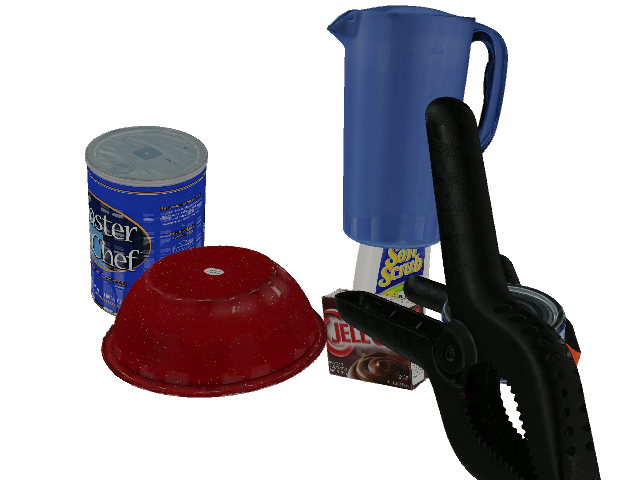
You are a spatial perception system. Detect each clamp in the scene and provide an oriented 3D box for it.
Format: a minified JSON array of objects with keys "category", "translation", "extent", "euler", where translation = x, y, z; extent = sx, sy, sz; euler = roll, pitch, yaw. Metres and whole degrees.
[{"category":"clamp","translation":[0.078,0.043,0.526],"extent":[0.036,0.165,0.210],"euler":[-7,44,-28]},{"category":"clamp","translation":[0.170,0.063,0.943],"extent":[0.120,0.039,0.172],"euler":[-24,44,-34]}]

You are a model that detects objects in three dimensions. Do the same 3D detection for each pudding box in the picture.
[{"category":"pudding box","translation":[0.058,0.103,1.131],"extent":[0.114,0.090,0.039],"euler":[5,20,36]}]

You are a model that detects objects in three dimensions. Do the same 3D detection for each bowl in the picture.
[{"category":"bowl","translation":[-0.076,0.046,0.755],"extent":[0.162,0.055,0.162],"euler":[-1,23,0]}]

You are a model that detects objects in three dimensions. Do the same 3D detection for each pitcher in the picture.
[{"category":"pitcher","translation":[0.094,-0.119,1.105],"extent":[0.149,0.243,0.144],"euler":[12,16,33]}]

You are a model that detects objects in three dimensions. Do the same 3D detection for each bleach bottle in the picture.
[{"category":"bleach bottle","translation":[0.089,0.007,1.345],"extent":[0.102,0.251,0.068],"euler":[-3,16,-19]}]

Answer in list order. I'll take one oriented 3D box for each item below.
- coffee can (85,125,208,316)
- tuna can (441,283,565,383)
[{"category":"coffee can","translation":[-0.151,-0.015,0.933],"extent":[0.103,0.140,0.103],"euler":[4,31,-2]},{"category":"tuna can","translation":[0.126,0.062,0.737],"extent":[0.086,0.034,0.086],"euler":[-2,25,1]}]
